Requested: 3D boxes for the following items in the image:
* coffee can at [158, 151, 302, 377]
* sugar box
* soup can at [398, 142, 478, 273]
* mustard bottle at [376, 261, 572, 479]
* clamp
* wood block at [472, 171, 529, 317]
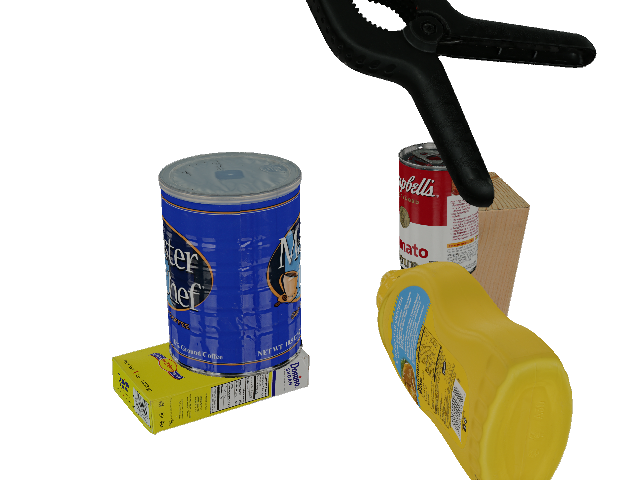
[{"bbox_3d":[-0.065,0.016,0.790,0.103,0.140,0.103,0,21,0],"label":"coffee can"},{"bbox_3d":[-0.108,0.131,1.066,0.175,0.048,0.093,-16,32,-30],"label":"sugar box"},{"bbox_3d":[0.100,-0.025,0.900,0.068,0.102,0.068,-2,22,1],"label":"soup can"},{"bbox_3d":[0.081,0.067,0.657,0.058,0.096,0.192,-9,27,-18],"label":"mustard bottle"},{"bbox_3d":[0.068,-0.124,0.717,0.210,0.164,0.036,30,-30,3],"label":"clamp"},{"bbox_3d":[0.148,0.039,1.149,0.090,0.206,0.090,-4,29,-17],"label":"wood block"}]
